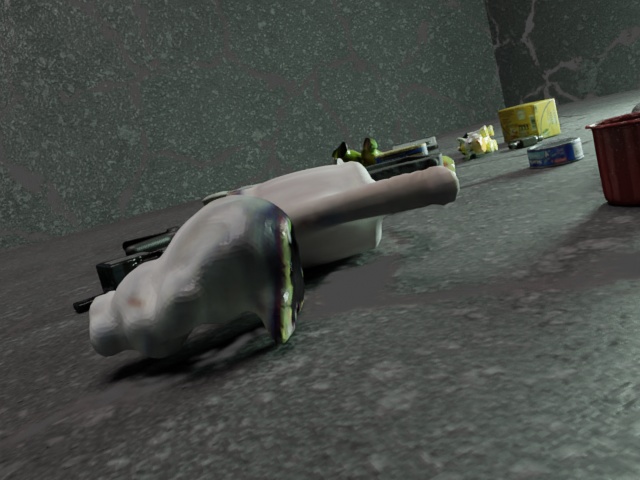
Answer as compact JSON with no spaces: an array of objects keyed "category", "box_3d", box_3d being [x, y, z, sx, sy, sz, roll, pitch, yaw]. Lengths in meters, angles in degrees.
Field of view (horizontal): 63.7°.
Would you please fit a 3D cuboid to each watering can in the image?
[{"category":"watering can","box_3d":[0.002,-0.026,0.524,0.224,0.104,0.347,-15,1,-2]}]

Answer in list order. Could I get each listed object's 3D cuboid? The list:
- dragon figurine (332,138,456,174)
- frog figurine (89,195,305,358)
[{"category":"dragon figurine","box_3d":[0.133,-0.147,1.143,0.243,0.122,0.411,0,4,-29]},{"category":"frog figurine","box_3d":[-0.097,0.027,0.397,0.159,0.120,0.140,-2,29,3]}]
